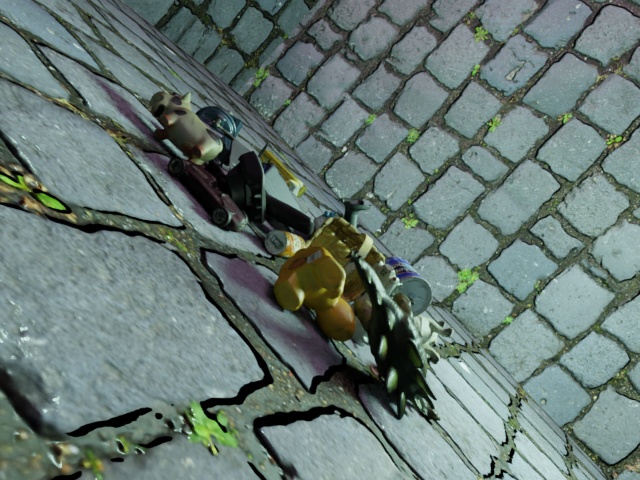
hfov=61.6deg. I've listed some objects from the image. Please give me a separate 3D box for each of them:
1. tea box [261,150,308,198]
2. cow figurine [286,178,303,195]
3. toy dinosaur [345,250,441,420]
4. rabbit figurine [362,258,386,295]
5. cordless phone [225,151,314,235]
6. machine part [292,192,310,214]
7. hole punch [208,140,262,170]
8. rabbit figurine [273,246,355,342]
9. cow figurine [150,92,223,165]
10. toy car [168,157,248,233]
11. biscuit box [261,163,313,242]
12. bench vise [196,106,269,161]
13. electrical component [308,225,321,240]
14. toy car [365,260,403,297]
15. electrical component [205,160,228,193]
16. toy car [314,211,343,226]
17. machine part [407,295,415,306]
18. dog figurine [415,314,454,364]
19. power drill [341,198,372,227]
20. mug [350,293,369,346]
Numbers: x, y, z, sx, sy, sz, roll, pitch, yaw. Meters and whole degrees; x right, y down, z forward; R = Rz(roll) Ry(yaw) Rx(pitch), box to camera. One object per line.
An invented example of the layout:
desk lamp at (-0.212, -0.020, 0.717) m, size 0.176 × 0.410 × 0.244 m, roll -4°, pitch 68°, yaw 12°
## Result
tea box at (-0.131, -0.181, 1.624) m, size 0.169 × 0.098 × 0.068 m, roll 43°, pitch 8°, yaw 4°
cow figurine at (-0.143, -0.158, 1.539) m, size 0.167 × 0.098 × 0.068 m, roll 26°, pitch 15°, yaw 3°
toy dinosaur at (0.131, 0.176, 0.935) m, size 0.470 × 0.105 × 0.199 m, roll 61°, pitch 7°, yaw -27°
rabbit figurine at (0.141, 0.122, 1.414) m, size 0.159 × 0.121 × 0.170 m, roll 30°, pitch 31°, yaw -44°
cordless phone at (-0.093, -0.082, 1.081) m, size 0.184 × 0.089 × 0.146 m, roll 27°, pitch -36°, yaw 14°
machine part at (-0.113, -0.116, 1.468) m, size 0.243 × 0.079 × 0.079 m, roll 43°, pitch 9°, yaw -3°
hole punch at (-0.208, -0.160, 1.297) m, size 0.142 × 0.092 × 0.116 m, roll 39°, pitch 39°, yaw -45°
rabbit figurine at (-0.001, 0.105, 0.965) m, size 0.173 × 0.122 × 0.162 m, roll 56°, pitch -3°, yaw -14°
cow figurine at (-0.292, -0.249, 1.164) m, size 0.195 × 0.085 × 0.127 m, roll 44°, pitch 40°, yaw 7°
toy car at (-0.212, -0.093, 1.031) m, size 0.202 × 0.053 × 0.089 m, roll 48°, pitch 13°, yaw 16°
biscuit box at (-0.092, -0.079, 1.222) m, size 0.059 × 0.063 × 0.202 m, roll 6°, pitch -43°, yaw 44°
bench vise at (-0.249, -0.281, 1.435) m, size 0.224 × 0.128 × 0.241 m, roll 24°, pitch 32°, yaw -9°
electrical component at (-0.004, -0.004, 1.391) m, size 0.102 × 0.078 × 0.045 m, roll 46°, pitch 19°, yaw -76°
toy car at (0.129, 0.127, 1.193) m, size 0.074 × 0.056 × 0.201 m, roll 48°, pitch -32°, yaw 31°
electrical component at (-0.203, -0.119, 1.193) m, size 0.119 × 0.048 × 0.075 m, roll 35°, pitch 13°, yaw -46°
toy car at (0.016, -0.014, 1.557) m, size 0.103 × 0.109 × 0.162 m, roll 11°, pitch 37°, yaw -26°
machine part at (0.176, 0.190, 1.200) m, size 0.039 × 0.138 × 0.084 m, roll 18°, pitch 8°, yaw 10°
dog figurine at (0.218, 0.220, 1.375) m, size 0.190 × 0.121 × 0.172 m, roll 28°, pitch -15°, yaw -5°
power drill at (0.100, -0.015, 1.604) m, size 0.086 × 0.207 × 0.232 m, roll -2°, pitch 19°, yaw -18°
mug at (0.103, 0.157, 1.095) m, size 0.080 × 0.107 × 0.110 m, roll 38°, pitch 9°, yaw -28°
